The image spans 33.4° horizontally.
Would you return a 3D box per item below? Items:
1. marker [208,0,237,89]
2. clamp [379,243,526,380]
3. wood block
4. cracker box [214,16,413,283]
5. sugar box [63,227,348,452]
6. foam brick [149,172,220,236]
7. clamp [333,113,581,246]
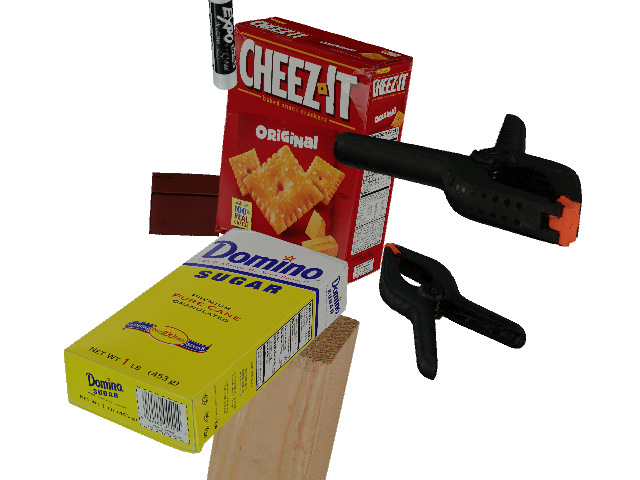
[{"bbox_3d":[-0.074,-0.166,0.797,0.020,0.020,0.121,0,-44,-1],"label":"marker"},{"bbox_3d":[0.121,0.063,1.054,0.120,0.039,0.171,-4,44,-25],"label":"clamp"},{"bbox_3d":[-0.038,0.164,0.929,0.090,0.206,0.090,16,24,12],"label":"wood block"},{"bbox_3d":[-0.013,-0.085,1.006,0.164,0.214,0.071,23,28,31],"label":"cracker box"},{"bbox_3d":[-0.064,0.053,0.658,0.093,0.048,0.176,17,35,24],"label":"sugar box"},{"bbox_3d":[-0.147,-0.040,1.162,0.078,0.051,0.053,2,28,-8],"label":"foam brick"},{"bbox_3d":[0.110,-0.047,0.763,0.164,0.036,0.210,-7,25,-14],"label":"clamp"}]
